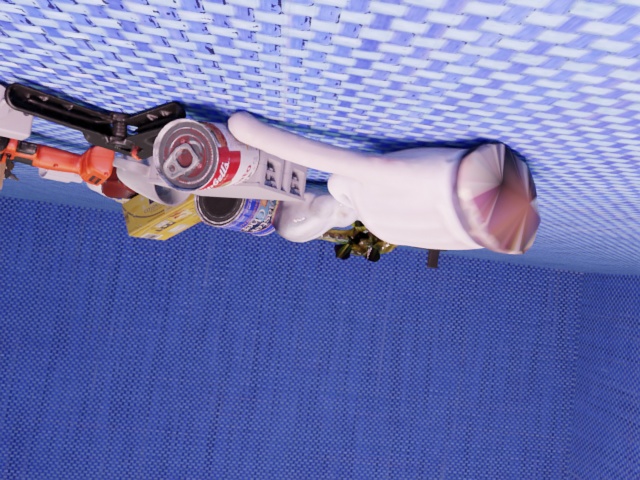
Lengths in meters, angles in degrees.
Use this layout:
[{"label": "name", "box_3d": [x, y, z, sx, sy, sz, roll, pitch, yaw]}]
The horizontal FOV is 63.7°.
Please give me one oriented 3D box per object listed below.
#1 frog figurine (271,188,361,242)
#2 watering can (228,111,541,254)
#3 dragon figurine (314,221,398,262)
[{"label": "frog figurine", "box_3d": [0.003, -0.044, 0.869, 0.159, 0.125, 0.135, 19, 156, -4]}, {"label": "watering can", "box_3d": [0.089, -0.056, 0.547, 0.345, 0.105, 0.224, 23, 167, -42]}, {"label": "dragon figurine", "box_3d": [0.154, -0.013, 1.389, 0.410, 0.122, 0.243, 6, -175, 36]}]
